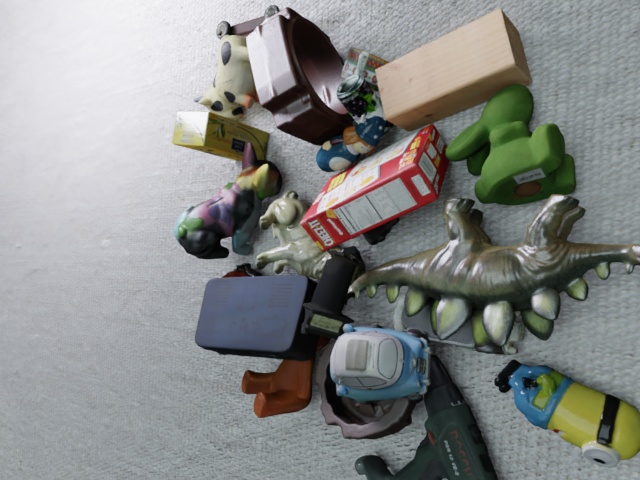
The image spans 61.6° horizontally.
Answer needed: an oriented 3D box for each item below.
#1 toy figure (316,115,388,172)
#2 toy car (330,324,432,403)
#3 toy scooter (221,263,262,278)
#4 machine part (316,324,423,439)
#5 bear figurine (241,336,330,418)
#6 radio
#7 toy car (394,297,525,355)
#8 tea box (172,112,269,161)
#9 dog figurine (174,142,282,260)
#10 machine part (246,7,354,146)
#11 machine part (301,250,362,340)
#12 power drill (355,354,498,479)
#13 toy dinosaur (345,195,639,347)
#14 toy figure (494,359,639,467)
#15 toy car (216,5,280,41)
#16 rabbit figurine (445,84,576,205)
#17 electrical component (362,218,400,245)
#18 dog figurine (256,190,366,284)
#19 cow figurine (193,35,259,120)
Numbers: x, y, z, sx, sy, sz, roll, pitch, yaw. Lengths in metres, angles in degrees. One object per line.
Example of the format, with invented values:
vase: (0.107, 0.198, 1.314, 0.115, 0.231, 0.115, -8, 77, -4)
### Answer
toy figure: (0.055, -0.159, 0.907, 0.154, 0.064, 0.057, -23, 83, 50)
toy car: (0.072, 0.175, 0.764, 0.162, 0.102, 0.109, -6, 67, 38)
toy scooter: (-0.123, 0.106, 1.045, 0.184, 0.075, 0.135, 41, 110, 28)
machine part: (0.077, 0.223, 0.842, 0.179, 0.056, 0.179, -18, 59, 32)
bear figurine: (-0.049, 0.202, 0.951, 0.120, 0.132, 0.195, 37, 116, 60)
radio: (-0.105, 0.132, 0.921, 0.230, 0.073, 0.131, -5, 64, 35)
toy car: (0.206, 0.126, 0.815, 0.202, 0.056, 0.073, 3, 81, 35)
tea box: (-0.193, -0.201, 1.062, 0.098, 0.169, 0.068, 10, 93, 38)
dog figurine: (-0.171, -0.077, 1.038, 0.109, 0.191, 0.219, 52, 130, 35)
machine part: (-0.024, -0.277, 0.926, 0.087, 0.201, 0.201, -23, 72, 30)
machine part: (0.022, 0.086, 0.837, 0.039, 0.084, 0.138, -155, 80, -74)
power drill: (0.156, 0.321, 0.827, 0.207, 0.086, 0.232, -39, 58, 19)
toy dinosaur: (0.207, 0.044, 0.742, 0.472, 0.105, 0.198, -4, 74, 45)
toy figure: (0.326, 0.218, 0.705, 0.180, 0.082, 0.089, 33, 108, 36)
toy car: (-0.122, -0.416, 1.078, 0.202, 0.089, 0.053, 1, 91, 37)
rabbit figurine: (0.273, -0.137, 0.774, 0.159, 0.121, 0.170, -24, 54, 39)
electrical component: (0.091, -0.024, 0.931, 0.094, 0.021, 0.063, -43, 64, 25)
dog figurine: (-0.001, -0.001, 0.963, 0.191, 0.121, 0.172, 5, 93, 22)
cow figurine: (-0.183, -0.319, 1.095, 0.127, 0.085, 0.194, 25, 130, 8)
